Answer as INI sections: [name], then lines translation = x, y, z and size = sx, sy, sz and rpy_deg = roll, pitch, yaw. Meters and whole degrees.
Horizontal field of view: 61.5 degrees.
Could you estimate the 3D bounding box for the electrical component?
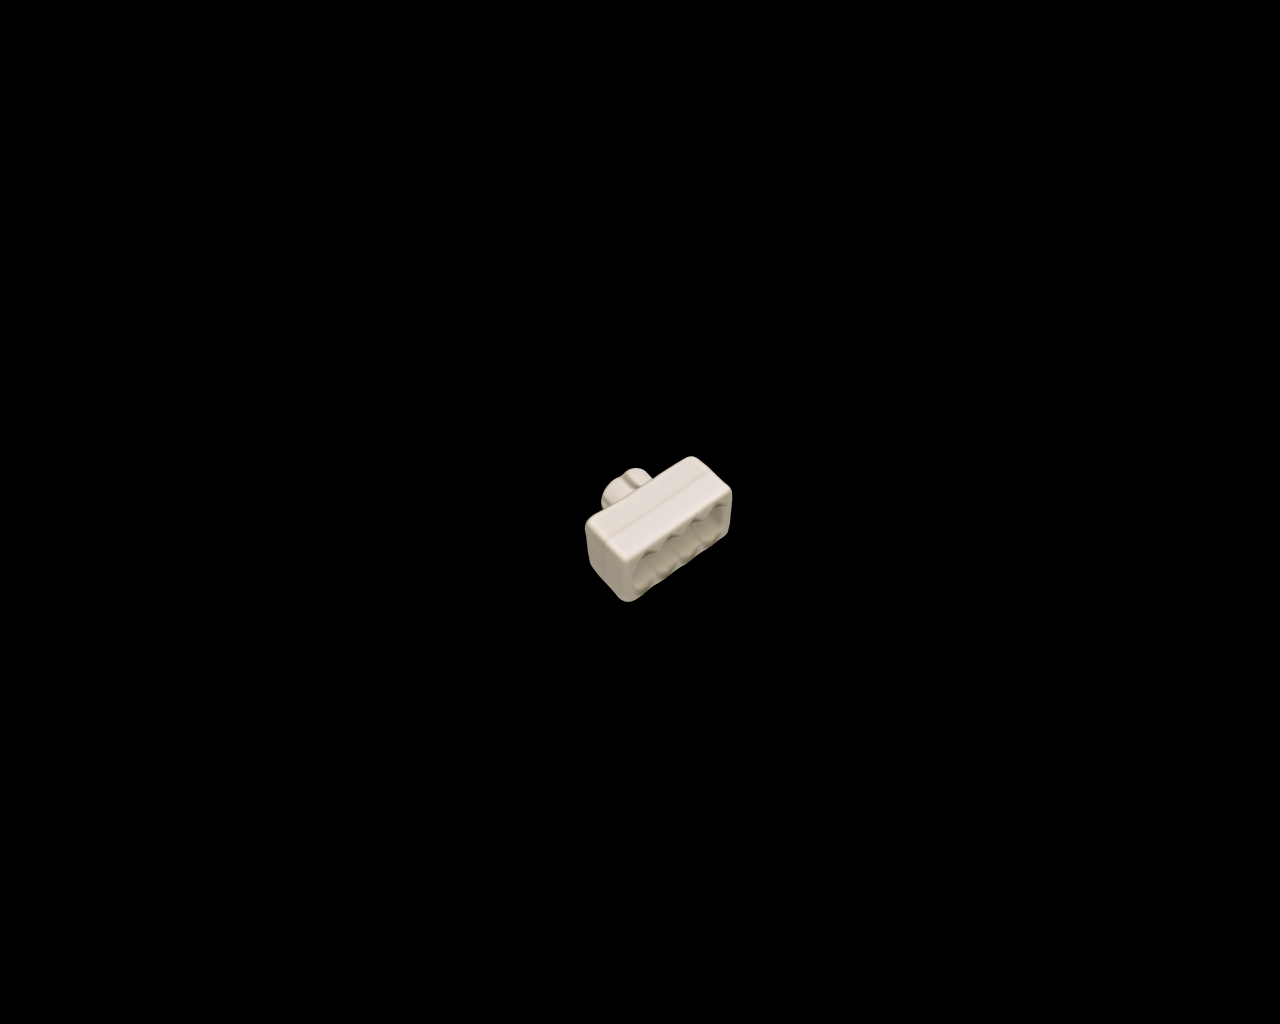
[electrical component]
translation = 0.001, -0.003, 0.650
size = 0.083, 0.076, 0.047
rpy_deg = -33, -29, -21
